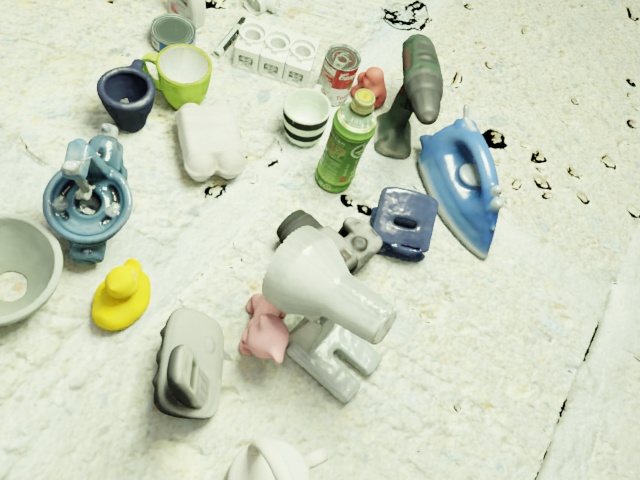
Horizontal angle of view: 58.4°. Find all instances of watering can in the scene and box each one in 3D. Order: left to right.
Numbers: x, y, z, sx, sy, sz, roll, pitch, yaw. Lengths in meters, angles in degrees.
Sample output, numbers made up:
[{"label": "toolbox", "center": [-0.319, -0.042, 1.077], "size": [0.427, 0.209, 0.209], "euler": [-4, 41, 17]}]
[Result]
[{"label": "watering can", "center": [-0.068, 0.298, 0.690], "size": [0.101, 0.194, 0.173], "euler": [42, 61, 10]}]

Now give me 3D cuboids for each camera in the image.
[{"label": "camera", "center": [0.008, 0.003, 0.920], "size": [0.143, 0.100, 0.136], "euler": [-38, 76, -28]}]

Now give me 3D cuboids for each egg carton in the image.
[{"label": "egg carton", "center": [-0.187, -0.171, 0.983], "size": [0.107, 0.069, 0.150], "euler": [-9, 65, -18]}]

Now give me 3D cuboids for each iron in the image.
[{"label": "iron", "center": [0.274, -0.108, 1.022], "size": [0.119, 0.141, 0.258], "euler": [-10, 65, -18]}]

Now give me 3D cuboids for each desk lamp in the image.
[{"label": "desk lamp", "center": [0.015, 0.103, 0.804], "size": [0.203, 0.213, 0.118], "euler": [40, 61, 9]}]

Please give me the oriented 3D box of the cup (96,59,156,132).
[{"label": "cup", "center": [-0.321, -0.240, 0.973], "size": [0.092, 0.095, 0.118], "euler": [12, 60, -7]}]

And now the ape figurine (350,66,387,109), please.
[{"label": "ape figurine", "center": [0.098, -0.300, 1.110], "size": [0.076, 0.092, 0.078], "euler": [22, 60, -1]}]

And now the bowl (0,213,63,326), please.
[{"label": "bowl", "center": [-0.442, 0.052, 0.799], "size": [0.167, 0.074, 0.167], "euler": [6, 61, -11]}]

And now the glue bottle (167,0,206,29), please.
[{"label": "glue bottle", "center": [-0.251, -0.485, 1.075], "size": [0.078, 0.173, 0.037], "euler": [34, 60, 6]}]

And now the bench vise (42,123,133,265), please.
[{"label": "bench vise", "center": [-0.338, -0.095, 0.819], "size": [0.122, 0.219, 0.207], "euler": [-9, 65, -18]}]

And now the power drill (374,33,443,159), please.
[{"label": "power drill", "center": [0.162, -0.244, 1.028], "size": [0.076, 0.208, 0.229], "euler": [9, 61, -9]}]

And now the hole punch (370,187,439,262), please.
[{"label": "hole punch", "center": [0.142, -0.026, 0.974], "size": [0.109, 0.091, 0.101], "euler": [13, 60, -7]}]

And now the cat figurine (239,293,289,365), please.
[{"label": "cat figurine", "center": [-0.077, 0.121, 0.826], "size": [0.067, 0.117, 0.128], "euler": [9, 61, -8]}]

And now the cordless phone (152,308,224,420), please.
[{"label": "cordless phone", "center": [-0.170, 0.149, 0.750], "size": [0.094, 0.185, 0.147], "euler": [3, 62, -12]}]

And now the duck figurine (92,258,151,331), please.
[{"label": "duck figurine", "center": [-0.286, 0.073, 0.819], "size": [0.077, 0.086, 0.105], "euler": [26, 60, 1]}]
